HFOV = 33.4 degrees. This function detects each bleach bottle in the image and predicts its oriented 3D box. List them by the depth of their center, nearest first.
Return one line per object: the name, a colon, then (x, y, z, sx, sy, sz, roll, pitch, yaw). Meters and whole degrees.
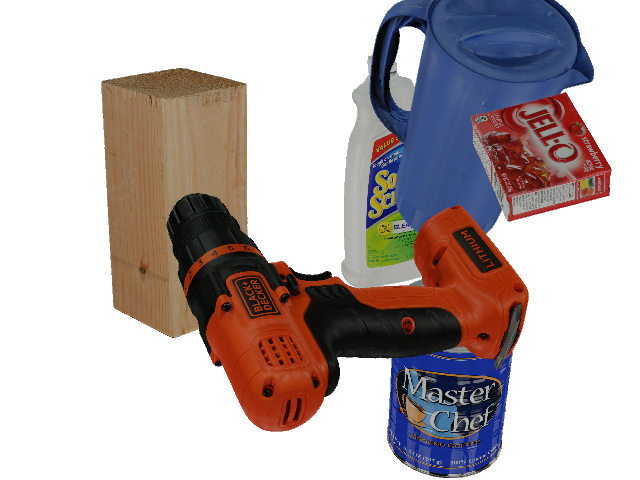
bleach bottle: (0.066, -0.078, 1.174, 0.102, 0.251, 0.068, -10, 22, -12)

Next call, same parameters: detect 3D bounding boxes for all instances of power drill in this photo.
power drill: (0.013, 0.026, 0.638, 0.187, 0.057, 0.184, -9, 42, -21)

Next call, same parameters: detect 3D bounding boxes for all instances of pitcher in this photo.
pitcher: (0.131, -0.113, 0.988, 0.144, 0.149, 0.243, -17, -33, -22)

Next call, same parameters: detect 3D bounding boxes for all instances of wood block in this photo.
wood block: (-0.124, -0.035, 0.919, 0.091, 0.206, 0.090, 20, 28, 40)

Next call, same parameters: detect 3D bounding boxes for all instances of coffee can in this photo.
coffee can: (0.110, 0.116, 0.912, 0.103, 0.140, 0.103, 0, 31, 0)

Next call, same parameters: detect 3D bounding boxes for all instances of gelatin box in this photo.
gelatin box: (0.152, -0.060, 0.745, 0.073, 0.089, 0.030, -14, -44, 0)
